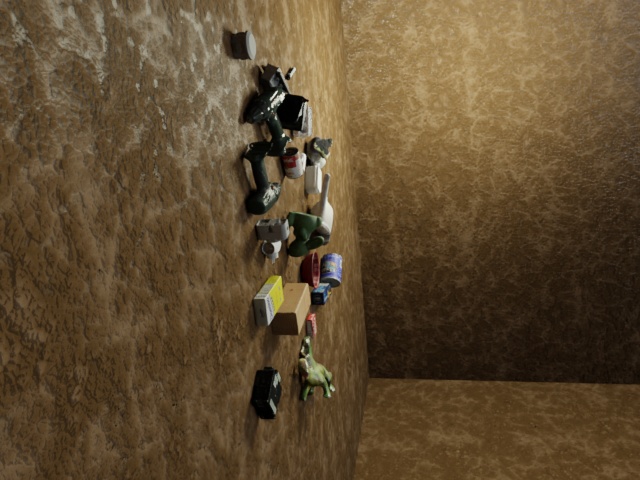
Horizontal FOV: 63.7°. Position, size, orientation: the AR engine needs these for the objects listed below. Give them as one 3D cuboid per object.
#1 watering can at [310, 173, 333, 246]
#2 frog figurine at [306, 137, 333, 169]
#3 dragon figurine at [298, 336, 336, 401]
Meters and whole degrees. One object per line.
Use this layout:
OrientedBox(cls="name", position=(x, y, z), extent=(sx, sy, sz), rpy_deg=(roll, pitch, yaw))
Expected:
OrientedBox(cls="watering can", position=(0.007, -0.116, 2.296), extent=(0.339, 0.104, 0.230), rpy_deg=(95, 2, -53))
OrientedBox(cls="frog figurine", position=(-0.019, -0.391, 2.363), extent=(0.157, 0.122, 0.140), rpy_deg=(137, -47, -55))
OrientedBox(cls="dragon figurine", position=(-0.019, 0.518, 2.138), extent=(0.411, 0.122, 0.243), rpy_deg=(-12, 91, -79))
